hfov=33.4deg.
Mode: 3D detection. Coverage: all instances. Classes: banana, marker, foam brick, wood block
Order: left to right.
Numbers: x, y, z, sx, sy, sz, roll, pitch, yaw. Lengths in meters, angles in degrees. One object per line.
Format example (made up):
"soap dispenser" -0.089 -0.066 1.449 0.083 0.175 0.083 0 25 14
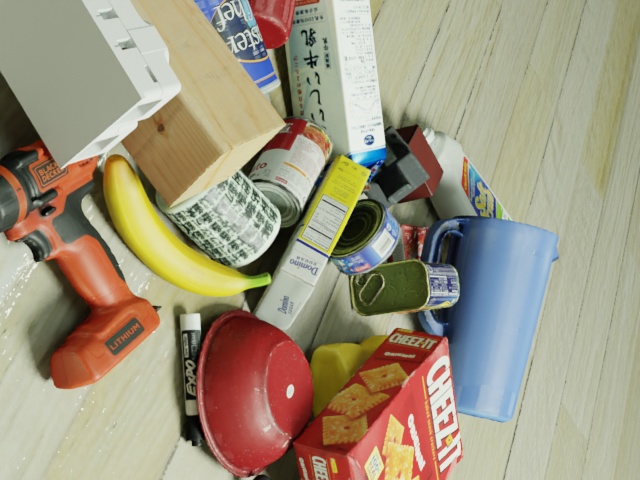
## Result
"wood block" -0.138 -0.144 0.896 0.206 0.091 0.090 54 40 3
"banana" -0.133 -0.001 0.955 0.197 0.070 0.037 40 13 -33
"marker" -0.117 0.128 0.981 0.020 0.020 0.121 7 76 -53
"foam brick" 0.110 -0.094 1.323 0.078 0.053 0.051 58 40 -27

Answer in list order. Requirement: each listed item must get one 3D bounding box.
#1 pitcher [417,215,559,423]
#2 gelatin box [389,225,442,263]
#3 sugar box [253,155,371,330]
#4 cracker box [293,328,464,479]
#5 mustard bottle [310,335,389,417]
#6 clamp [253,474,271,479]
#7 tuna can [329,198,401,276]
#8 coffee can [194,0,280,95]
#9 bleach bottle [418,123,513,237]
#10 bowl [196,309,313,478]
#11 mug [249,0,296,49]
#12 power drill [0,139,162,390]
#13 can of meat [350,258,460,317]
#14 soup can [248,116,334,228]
"pitcher" 0.196 0.093 1.310 0.145 0.149 0.243 30 71 -69
"gelatin box" 0.120 0.020 1.326 0.089 0.030 0.073 3 79 -54
"sugar box" -0.007 0.002 1.100 0.048 0.093 0.176 27 51 -4
"cracker box" 0.068 0.215 1.087 0.213 0.072 0.164 -40 129 -46
"mustard bottle" 0.064 0.156 1.190 0.191 0.058 0.096 -3 85 -55
"clamp" -0.046 0.311 1.014 0.120 0.039 0.171 46 43 -38
"tuna can" 0.044 -0.004 1.181 0.033 0.086 0.086 48 46 -35
"coffee can" -0.109 -0.194 1.002 0.102 0.103 0.140 -38 112 -51
"bleach bottle" 0.189 -0.048 1.414 0.250 0.068 0.102 52 43 -30
"bowl" -0.051 0.144 1.018 0.161 0.055 0.162 26 60 -58
"mug" -0.065 -0.244 1.102 0.117 0.093 0.081 85 13 -73
"power drill" -0.213 0.020 0.841 0.184 0.057 0.187 -43 116 -50
"can of meat" 0.100 0.056 1.230 0.083 0.102 0.057 5 77 -56
"soup can" -0.034 -0.070 1.106 0.068 0.069 0.102 54 44 -31
